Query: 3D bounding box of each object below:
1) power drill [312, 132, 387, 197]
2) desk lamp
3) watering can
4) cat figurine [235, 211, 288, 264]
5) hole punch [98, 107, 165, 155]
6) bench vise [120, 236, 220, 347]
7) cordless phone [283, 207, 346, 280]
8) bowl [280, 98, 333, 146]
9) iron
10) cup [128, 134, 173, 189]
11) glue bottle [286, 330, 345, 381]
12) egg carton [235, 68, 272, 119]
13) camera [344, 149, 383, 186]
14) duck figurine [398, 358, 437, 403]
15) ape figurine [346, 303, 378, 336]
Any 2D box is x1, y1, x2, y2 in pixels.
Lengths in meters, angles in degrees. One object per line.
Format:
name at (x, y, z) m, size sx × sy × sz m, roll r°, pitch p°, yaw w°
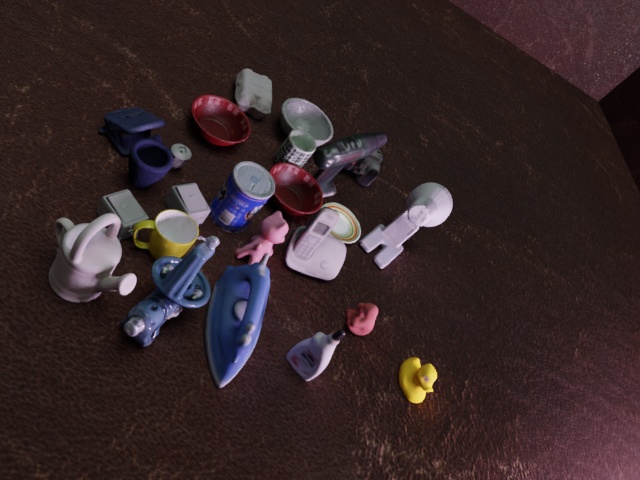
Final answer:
power drill at (0.052, -0.204, 1.522) m, size 0.230 × 0.208 × 0.075 m, roll -20°, pitch 71°, yaw -45°
desk lamp at (0.242, -0.047, 1.540) m, size 0.118 × 0.213 × 0.204 m, roll 47°, pitch 42°, yaw 4°
watering can at (-0.392, 0.025, 0.997) m, size 0.173 × 0.193 × 0.101 m, roll 31°, pitch 43°, yaw -14°
cat figurine at (-0.119, -0.006, 1.295) m, size 0.067 × 0.117 × 0.128 m, roll 42°, pitch 42°, yaw -2°
hole punch at (-0.421, -0.258, 1.283) m, size 0.101 × 0.091 × 0.109 m, roll 49°, pitch 42°, yaw 6°
bench vise at (-0.255, 0.093, 1.031) m, size 0.122 × 0.219 × 0.207 m, roll 30°, pitch 43°, yaw -15°
cordless phone at (0.012, 0.005, 1.338) m, size 0.148 × 0.184 × 0.094 m, roll 19°, pitch 47°, yaw -25°
bowl at (-0.050, -0.322, 1.639) m, size 0.168 × 0.074 × 0.167 m, roll 21°, pitch 46°, yaw -24°
iron at (-0.148, 0.149, 1.128) m, size 0.119 × 0.141 × 0.258 m, roll 24°, pitch 45°, yaw -21°
cup at (-0.375, -0.167, 1.242) m, size 0.092 × 0.094 × 0.117 m, roll 21°, pitch 46°, yaw -24°
glue bottle at (0.000, 0.222, 1.161) m, size 0.078 × 0.172 × 0.037 m, roll 47°, pitch 42°, yaw 3°
egg carton at (-0.188, -0.413, 1.608) m, size 0.107 × 0.069 × 0.150 m, roll 17°, pitch 48°, yaw -27°
camera at (0.108, -0.253, 1.687) m, size 0.137 × 0.100 × 0.143 m, roll 17°, pitch 48°, yaw -27°
duck figurine at (0.235, 0.317, 1.334) m, size 0.078 × 0.086 × 0.104 m, roll 17°, pitch 48°, yaw -27°
ape figurine at (0.103, 0.178, 1.339) m, size 0.078 × 0.092 × 0.076 m, roll -27°, pitch 76°, yaw -47°
